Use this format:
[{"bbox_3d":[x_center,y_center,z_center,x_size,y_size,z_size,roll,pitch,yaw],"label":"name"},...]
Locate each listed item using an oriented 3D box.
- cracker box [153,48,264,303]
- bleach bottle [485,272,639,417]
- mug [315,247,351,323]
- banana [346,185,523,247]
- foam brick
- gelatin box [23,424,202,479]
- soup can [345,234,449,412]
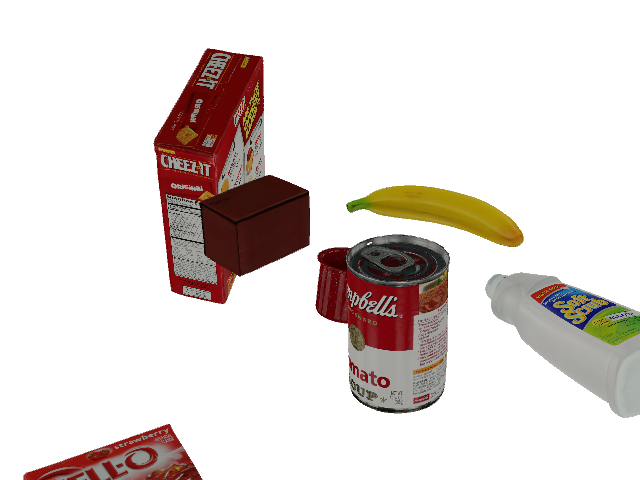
[{"bbox_3d":[-0.112,-0.066,1.121,0.072,0.214,0.164,10,46,9],"label":"cracker box"},{"bbox_3d":[0.242,0.085,1.046,0.102,0.068,0.251,-15,23,-25],"label":"bleach bottle"},{"bbox_3d":[0.048,0.067,1.486,0.117,0.081,0.093,18,23,27],"label":"mug"},{"bbox_3d":[0.130,-0.028,1.147,0.198,0.037,0.069,11,39,26],"label":"banana"},{"bbox_3d":[-0.054,-0.014,0.888,0.078,0.051,0.053,-24,34,-34],"label":"foam brick"},{"bbox_3d":[-0.111,0.143,0.587,0.089,0.030,0.073,-16,28,-20],"label":"gelatin box"},{"bbox_3d":[0.052,0.056,0.719,0.068,0.102,0.068,-1,27,1],"label":"soup can"}]
